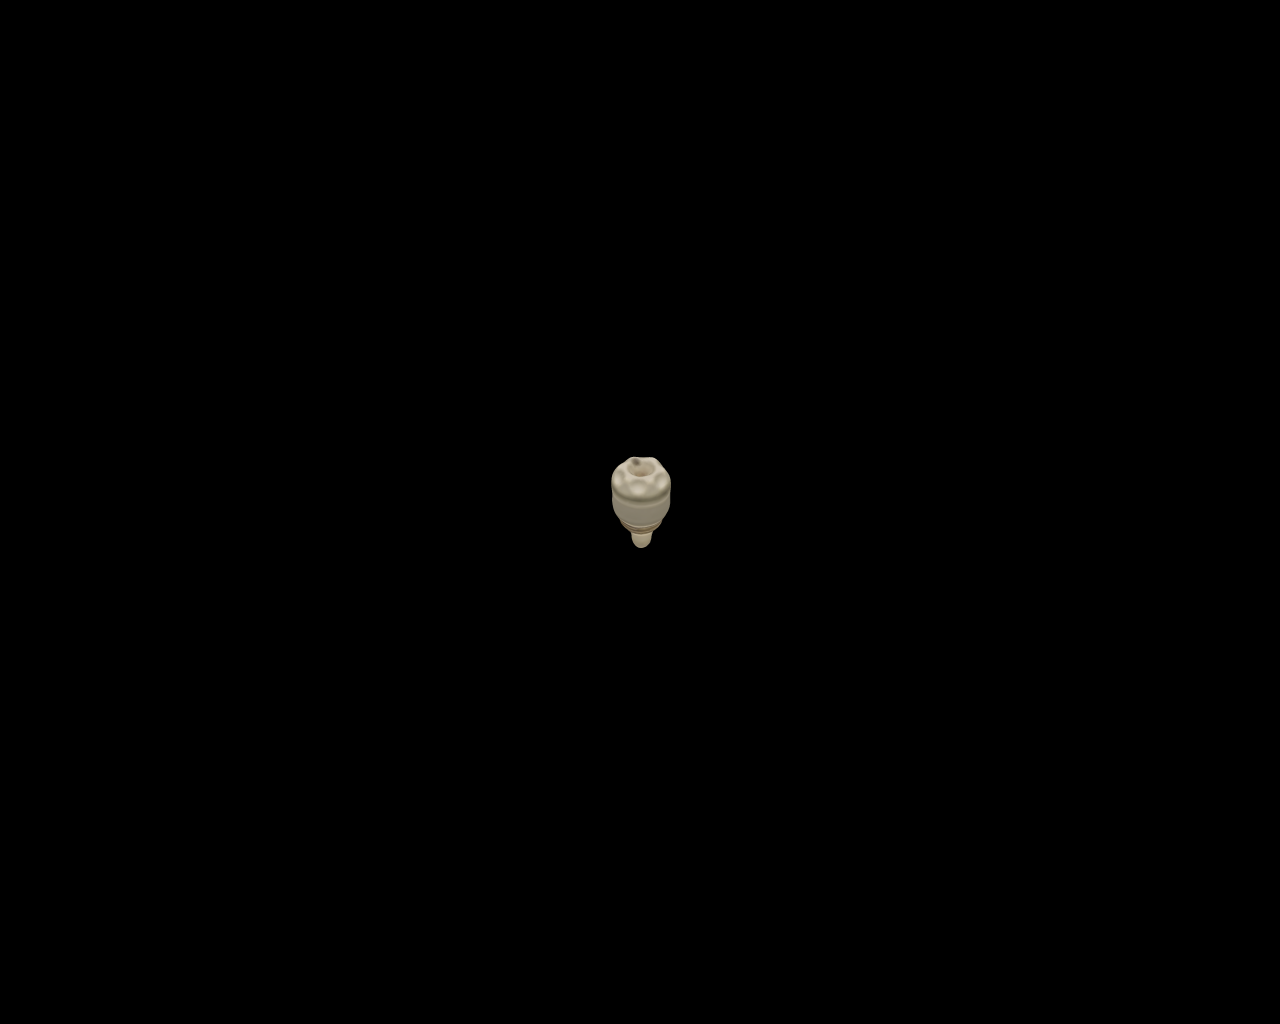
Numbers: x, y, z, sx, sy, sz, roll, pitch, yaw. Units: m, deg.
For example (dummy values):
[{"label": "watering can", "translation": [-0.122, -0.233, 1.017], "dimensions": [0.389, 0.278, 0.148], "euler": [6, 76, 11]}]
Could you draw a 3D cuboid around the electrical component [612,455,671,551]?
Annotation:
[{"label": "electrical component", "translation": [0.001, -0.003, 0.650], "dimensions": [0.035, 0.061, 0.035], "euler": [0, 39, 0]}]
